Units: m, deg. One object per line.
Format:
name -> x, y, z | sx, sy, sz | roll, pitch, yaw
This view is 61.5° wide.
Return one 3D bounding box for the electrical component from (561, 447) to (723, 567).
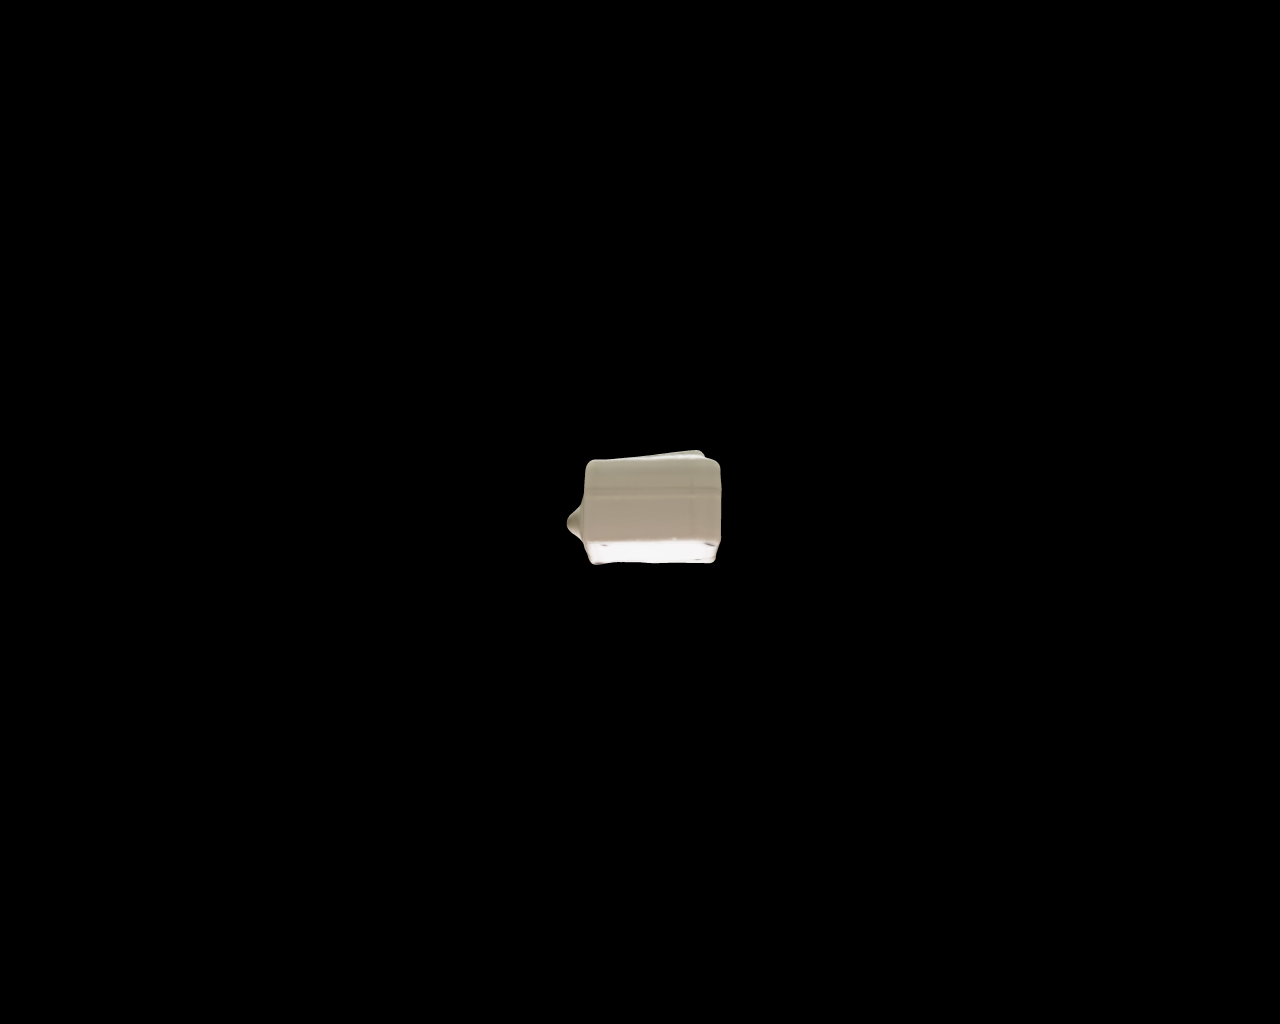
electrical component -> 0.001, -0.003, 0.650 | 0.096, 0.061, 0.061 | 0, -15, 0
